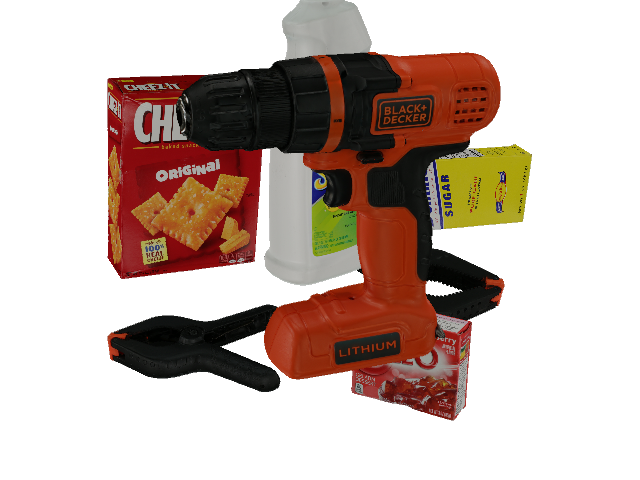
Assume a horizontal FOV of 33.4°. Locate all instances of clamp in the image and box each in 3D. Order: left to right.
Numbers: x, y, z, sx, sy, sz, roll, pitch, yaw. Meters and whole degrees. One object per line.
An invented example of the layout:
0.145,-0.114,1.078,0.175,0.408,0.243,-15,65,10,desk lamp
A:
-0.114,0.096,1.029,0.171,0.039,0.120,7,26,5,clamp
0.071,0.051,1.032,0.210,0.164,0.036,8,-44,2,clamp

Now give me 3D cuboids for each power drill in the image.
0.009,-0.014,0.607,0.184,0.188,0.057,-7,30,-19,power drill

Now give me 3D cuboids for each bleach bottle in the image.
-0.002,-0.095,0.889,0.102,0.251,0.068,-17,26,-32,bleach bottle

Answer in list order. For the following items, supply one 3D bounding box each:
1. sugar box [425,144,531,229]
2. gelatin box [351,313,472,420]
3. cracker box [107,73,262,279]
0.167,-0.063,1.303,0.176,0.093,0.048,-7,24,-22,sugar box
0.068,0.089,0.813,0.089,0.073,0.030,12,24,26,gelatin box
-0.151,-0.072,1.190,0.164,0.214,0.072,-6,26,-25,cracker box
